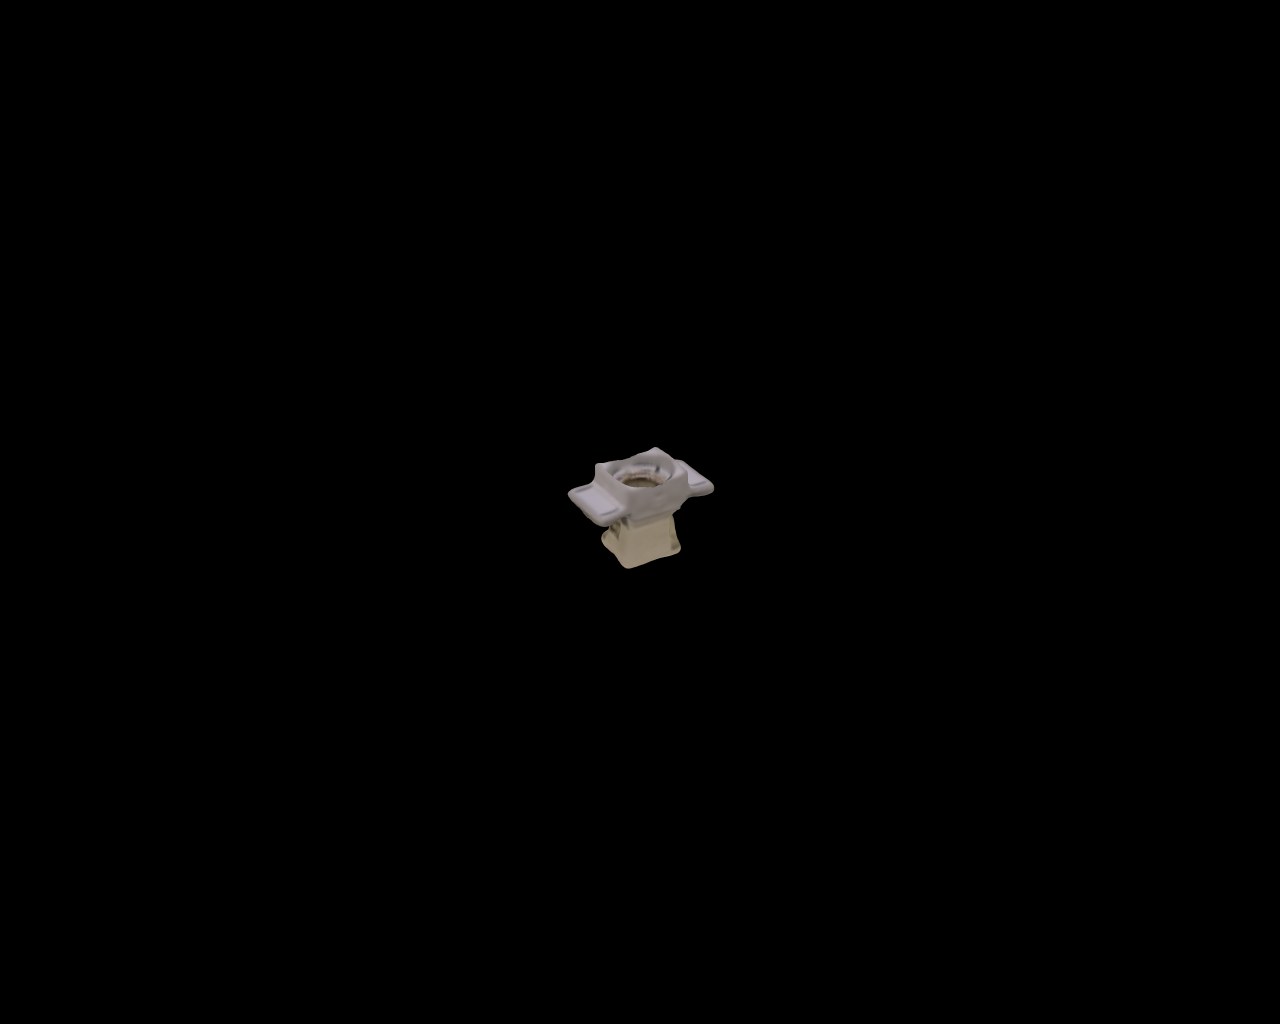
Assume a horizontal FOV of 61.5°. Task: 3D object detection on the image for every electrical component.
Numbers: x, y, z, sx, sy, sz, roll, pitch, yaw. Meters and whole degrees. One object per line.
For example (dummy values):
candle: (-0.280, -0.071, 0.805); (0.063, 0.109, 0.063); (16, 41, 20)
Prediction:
electrical component: (0.001, -0.003, 0.650); (0.081, 0.063, 0.042); (-17, 36, -24)
